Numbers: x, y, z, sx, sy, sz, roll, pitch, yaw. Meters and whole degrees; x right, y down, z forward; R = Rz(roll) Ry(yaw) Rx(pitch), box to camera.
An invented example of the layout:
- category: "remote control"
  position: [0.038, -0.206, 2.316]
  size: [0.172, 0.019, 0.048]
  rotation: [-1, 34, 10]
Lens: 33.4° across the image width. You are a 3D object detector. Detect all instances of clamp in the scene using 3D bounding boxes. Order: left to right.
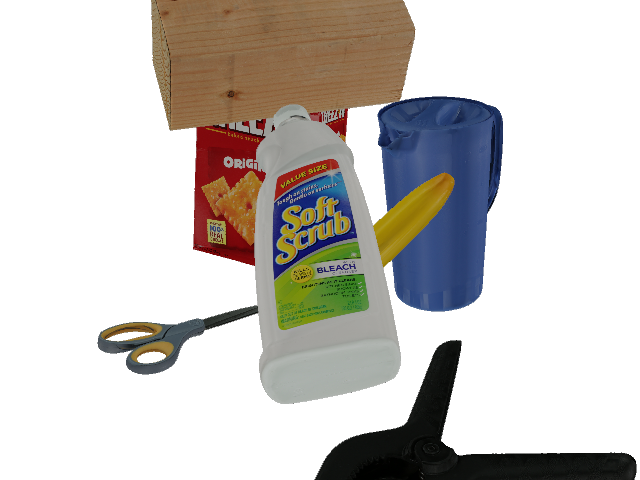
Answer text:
- category: "clamp"
  position: [0.065, 0.135, 0.663]
  size: [0.209, 0.036, 0.165]
  rotation: [-18, 35, -26]

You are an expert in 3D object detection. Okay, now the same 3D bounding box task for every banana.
- category: "banana"
  position: [0.051, 0.011, 1.010]
  size: [0.197, 0.037, 0.070]
  rotation: [-43, 3, -8]

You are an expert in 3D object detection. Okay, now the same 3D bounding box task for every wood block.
- category: "wood block"
  position: [-0.035, -0.166, 0.914]
  size: [0.206, 0.090, 0.091]
  rotation: [-9, -35, -13]

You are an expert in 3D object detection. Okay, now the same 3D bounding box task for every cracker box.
- category: "cracker box"
  position: [-0.061, -0.077, 1.218]
  size: [0.164, 0.214, 0.072]
  rotation: [15, 24, 26]

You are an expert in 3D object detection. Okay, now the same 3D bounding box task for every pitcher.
- category: "pitcher"
  position: [0.147, -0.046, 1.278]
  size: [0.149, 0.243, 0.145]
  rotation: [-1, 24, 6]

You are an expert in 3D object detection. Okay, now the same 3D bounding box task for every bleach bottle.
- category: "bleach bottle"
  position: [-0.011, -0.005, 0.810]
  size: [0.102, 0.251, 0.068]
  rotation: [-11, -38, -1]

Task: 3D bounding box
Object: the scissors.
- category: "scissors"
  position: [-0.137, 0.105, 1.151]
  size: [0.201, 0.016, 0.096]
  rotation: [-6, 30, -23]
